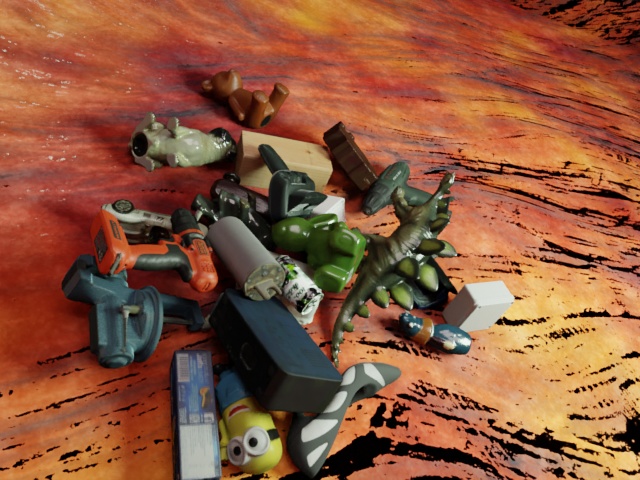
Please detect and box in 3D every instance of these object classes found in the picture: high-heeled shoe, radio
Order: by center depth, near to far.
[{"bbox_3d":[-0.078,0.172,0.864,0.131,0.073,0.230,17,18,-44],"label":"radio"},{"bbox_3d":[0.055,0.291,0.893,0.249,0.086,0.145,-7,57,-24],"label":"high-heeled shoe"}]

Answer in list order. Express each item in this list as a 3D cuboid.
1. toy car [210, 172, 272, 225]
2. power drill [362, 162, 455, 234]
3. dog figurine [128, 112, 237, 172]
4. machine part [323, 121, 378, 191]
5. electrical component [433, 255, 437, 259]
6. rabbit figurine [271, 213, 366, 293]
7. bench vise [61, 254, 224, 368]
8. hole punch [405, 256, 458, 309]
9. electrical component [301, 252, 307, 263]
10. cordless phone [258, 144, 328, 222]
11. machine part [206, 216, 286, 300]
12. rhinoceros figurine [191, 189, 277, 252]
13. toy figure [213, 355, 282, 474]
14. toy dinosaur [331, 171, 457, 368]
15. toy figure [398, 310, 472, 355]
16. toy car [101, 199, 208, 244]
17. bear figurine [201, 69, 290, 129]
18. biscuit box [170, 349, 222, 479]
[{"bbox_3d":[-0.137,-0.071,1.143,0.202,0.053,0.089,22,55,-12],"label":"toy car"},{"bbox_3d":[0.219,-0.092,1.321,0.207,0.086,0.232,22,42,5],"label":"power drill"},{"bbox_3d":[-0.296,-0.202,1.174,0.173,0.121,0.190,16,11,27],"label":"dog figurine"},{"bbox_3d":[0.075,-0.201,1.294,0.179,0.056,0.179,51,14,-18],"label":"machine part"},{"bbox_3d":[0.242,0.029,1.254,0.094,0.021,0.063,-21,62,-38],"label":"electrical component"},{"bbox_3d":[-0.002,-0.003,1.015,0.170,0.121,0.159,23,25,11],"label":"rabbit figurine"},{"bbox_3d":[-0.288,0.107,0.876,0.240,0.129,0.224,15,32,-41],"label":"bench vise"},{"bbox_3d":[0.228,0.088,1.161,0.142,0.092,0.115,54,16,28],"label":"hole punch"},{"bbox_3d":[0.009,0.045,1.113,0.075,0.047,0.119,-11,54,-31],"label":"electrical component"},{"bbox_3d":[-0.083,-0.128,1.090,0.184,0.089,0.146,55,23,11],"label":"cordless phone"},{"bbox_3d":[-0.133,0.029,0.943,0.079,0.079,0.243,-8,34,-31],"label":"machine part"},{"bbox_3d":[-0.164,-0.038,1.070,0.190,0.112,0.073,32,23,-13],"label":"rhinoceros figurine"},{"bbox_3d":[-0.112,0.267,0.832,0.089,0.082,0.180,22,31,-43],"label":"toy figure"},{"bbox_3d":[0.143,0.040,1.074,0.471,0.105,0.199,-50,45,-12],"label":"toy dinosaur"},{"bbox_3d":[0.226,0.188,1.079,0.154,0.064,0.057,18,83,-3],"label":"toy figure"},{"bbox_3d":[-0.311,-0.021,1.002,0.202,0.073,0.056,12,46,-16],"label":"toy car"},{"bbox_3d":[-0.192,-0.373,1.342,0.196,0.132,0.120,47,45,11],"label":"bear figurine"},{"bbox_3d":[-0.191,0.266,0.809,0.059,0.062,0.203,4,49,-22],"label":"biscuit box"}]
